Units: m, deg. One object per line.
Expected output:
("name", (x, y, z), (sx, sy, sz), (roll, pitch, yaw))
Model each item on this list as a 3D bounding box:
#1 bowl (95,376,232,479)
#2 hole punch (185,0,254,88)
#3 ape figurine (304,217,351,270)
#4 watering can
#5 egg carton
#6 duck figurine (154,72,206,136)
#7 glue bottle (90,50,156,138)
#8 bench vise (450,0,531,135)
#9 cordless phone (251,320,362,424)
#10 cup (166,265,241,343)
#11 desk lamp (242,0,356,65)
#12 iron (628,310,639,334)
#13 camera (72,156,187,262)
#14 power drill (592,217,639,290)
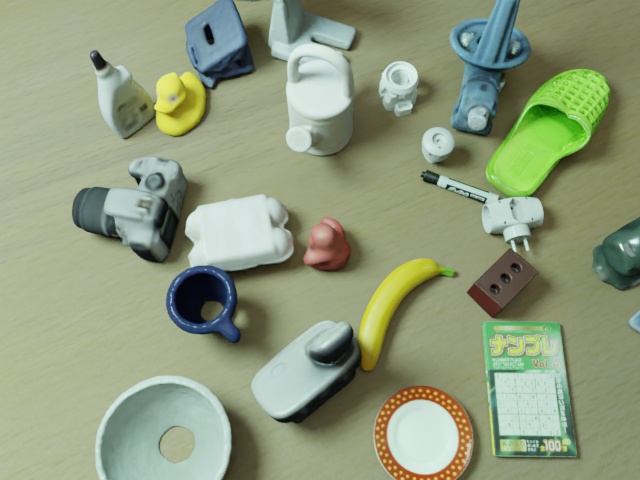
("bowl", (-0.188, 0.260, 0.723), (0.167, 0.075, 0.167), (0, 70, 0))
("hole punch", (-0.167, -0.321, 0.925), (0.101, 0.091, 0.108), (-19, 71, -6))
("ape figurine", (0.007, 0.003, 0.806), (0.076, 0.092, 0.078), (43, 76, 14))
("watering can", (0.001, -0.204, 0.827), (0.101, 0.194, 0.173), (-2, 70, 0))
("egg carton", (-0.116, -0.006, 0.822), (0.150, 0.069, 0.107), (-12, 70, -4))
("duck figurine", (-0.224, -0.226, 0.894), (0.077, 0.086, 0.105), (21, 72, 8))
("glue bottle", (-0.300, -0.222, 0.846), (0.078, 0.173, 0.037), (-42, 75, -13))
("bench vise", (0.260, -0.269, 0.836), (0.121, 0.220, 0.207), (-5, 70, -1))
("cordless phone", (-0.017, 0.154, 0.702), (0.148, 0.185, 0.094), (-41, 74, -13))
("cup", (-0.142, 0.098, 0.771), (0.092, 0.095, 0.117), (-42, 75, -13))
("desk lamp", (-0.047, -0.385, 0.883), (0.203, 0.213, 0.118), (19, 71, 7))
("iron", (0.561, 0.092, 0.745), (0.258, 0.141, 0.118), (-3, 70, -1))
("camera", (-0.277, -0.055, 0.824), (0.136, 0.101, 0.143), (9, 70, 4))
("power drill", (0.457, -0.010, 0.747), (0.230, 0.208, 0.075), (-26, 72, -9))
